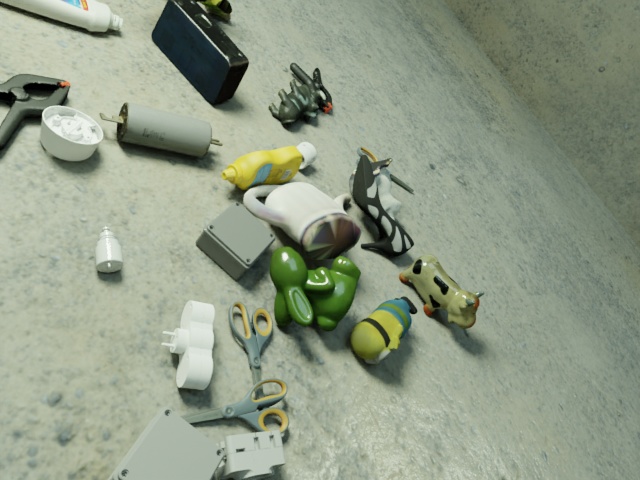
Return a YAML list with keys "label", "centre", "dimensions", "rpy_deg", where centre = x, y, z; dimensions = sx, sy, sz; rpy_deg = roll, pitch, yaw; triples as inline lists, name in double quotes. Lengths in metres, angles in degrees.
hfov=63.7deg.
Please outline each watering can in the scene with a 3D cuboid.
- label: "watering can"
  centre: [0.003, -0.055, 1.100]
  dimensions: [0.348, 0.102, 0.228]
  rpy_deg: [-2, 34, -44]

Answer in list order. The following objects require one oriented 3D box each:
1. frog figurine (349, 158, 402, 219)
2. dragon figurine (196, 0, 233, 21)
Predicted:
- label: "frog figurine"
  centre: [0.144, -0.113, 1.310]
  dimensions: [0.140, 0.122, 0.157]
  rpy_deg: [-56, 134, -58]
- label: "dragon figurine"
  centre: [-0.350, -0.635, 1.278]
  dimensions: [0.243, 0.122, 0.410]
  rpy_deg: [13, 7, 34]
